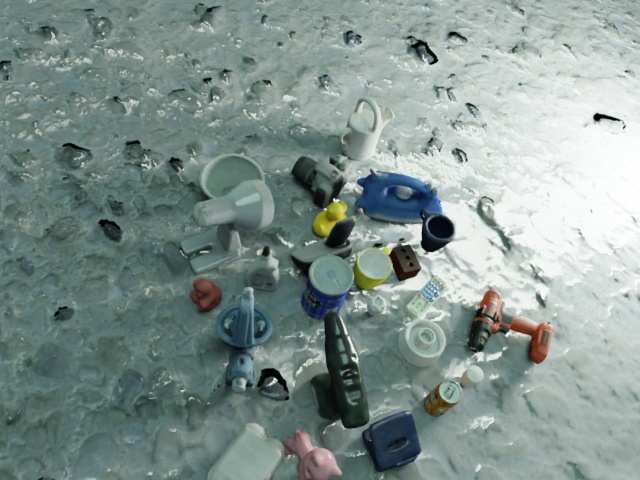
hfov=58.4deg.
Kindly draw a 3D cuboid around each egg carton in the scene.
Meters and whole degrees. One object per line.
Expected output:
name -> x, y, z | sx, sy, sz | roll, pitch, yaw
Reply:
egg carton -> -0.145, 0.450, 1.145 | 0.107, 0.069, 0.150 | 34, 58, 11

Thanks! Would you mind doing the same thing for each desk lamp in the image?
desk lamp -> -0.219, -0.036, 1.351 | 0.204, 0.213, 0.117 | -24, 65, -23

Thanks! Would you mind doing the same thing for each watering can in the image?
watering can -> 0.130, -0.327, 1.617 | 0.100, 0.194, 0.173 | 35, 58, 12

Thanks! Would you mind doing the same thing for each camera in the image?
camera -> 0.004, -0.186, 1.558 | 0.136, 0.101, 0.143 | 34, 58, 11

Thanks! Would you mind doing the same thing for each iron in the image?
iron -> 0.230, -0.127, 1.541 | 0.258, 0.141, 0.118 | 10, 57, -5

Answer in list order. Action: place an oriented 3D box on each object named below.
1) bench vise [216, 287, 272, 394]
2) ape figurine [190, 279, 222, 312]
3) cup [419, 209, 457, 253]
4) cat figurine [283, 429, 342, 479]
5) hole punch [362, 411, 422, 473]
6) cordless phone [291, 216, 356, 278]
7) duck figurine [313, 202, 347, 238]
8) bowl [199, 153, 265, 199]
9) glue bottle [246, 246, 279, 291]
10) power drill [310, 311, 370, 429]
bench vise -> -0.150, 0.206, 1.208 | 0.122, 0.220, 0.207 | -10, 61, -17
ape figurine -> -0.264, 0.119, 1.317 | 0.076, 0.092, 0.078 | 6, 57, -7
cup -> 0.293, -0.019, 1.513 | 0.092, 0.095, 0.117 | -28, 67, -25
cat figurine -> -0.016, 0.436, 1.151 | 0.067, 0.118, 0.127 | -28, 67, -25
hole punch -> 0.157, 0.425, 1.208 | 0.109, 0.091, 0.101 | -15, 62, -19
cordless phone -> 0.013, 0.005, 1.388 | 0.148, 0.185, 0.094 | -23, 65, -23
duck figurine -> 0.030, -0.060, 1.493 | 0.105, 0.086, 0.077 | -35, 70, -28
bowl -> -0.230, -0.142, 1.499 | 0.167, 0.075, 0.167 | 5, 57, -8
glue bottle -> -0.128, 0.062, 1.331 | 0.078, 0.173, 0.037 | 12, 56, -3
power drill -> 0.037, 0.289, 1.199 | 0.076, 0.208, 0.229 | -9, 60, -16
